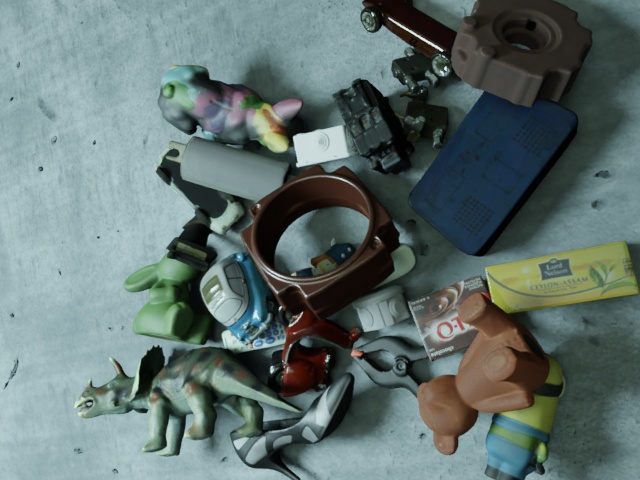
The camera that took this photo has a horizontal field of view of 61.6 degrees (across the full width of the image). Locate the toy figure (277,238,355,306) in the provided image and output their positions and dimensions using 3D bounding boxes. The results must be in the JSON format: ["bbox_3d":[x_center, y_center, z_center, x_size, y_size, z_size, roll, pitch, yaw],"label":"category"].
[{"bbox_3d":[-0.003,0.063,0.864,0.064,0.058,0.154,38,108,-27],"label":"toy figure"}]

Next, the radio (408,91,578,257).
[{"bbox_3d":[0.239,-0.101,0.758,0.131,0.073,0.229,39,101,20],"label":"radio"}]

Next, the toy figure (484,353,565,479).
[{"bbox_3d":[0.270,0.235,0.708,0.082,0.089,0.180,20,76,19],"label":"toy figure"}]

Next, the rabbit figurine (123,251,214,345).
[{"bbox_3d":[-0.260,0.091,0.958,0.159,0.121,0.170,1,70,29],"label":"rabbit figurine"}]

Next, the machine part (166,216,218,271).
[{"bbox_3d":[-0.216,0.005,0.921,0.084,0.139,0.039,17,116,-15],"label":"machine part"}]

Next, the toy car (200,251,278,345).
[{"bbox_3d":[-0.143,0.088,0.878,0.109,0.103,0.162,-43,49,24],"label":"toy car"}]

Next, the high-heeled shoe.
[{"bbox_3d":[-0.048,0.276,0.859,0.145,0.086,0.248,33,106,19],"label":"high-heeled shoe"}]

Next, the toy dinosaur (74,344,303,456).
[{"bbox_3d":[-0.206,0.243,0.892,0.405,0.131,0.192,-20,63,19],"label":"toy dinosaur"}]

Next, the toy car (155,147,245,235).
[{"bbox_3d":[-0.217,-0.094,0.955,0.073,0.056,0.202,-46,71,-1],"label":"toy car"}]

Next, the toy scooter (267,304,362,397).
[{"bbox_3d":[-0.009,0.173,0.848,0.135,0.075,0.183,9,111,-4],"label":"toy scooter"}]

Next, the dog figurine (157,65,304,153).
[{"bbox_3d":[-0.131,-0.205,0.866,0.219,0.191,0.108,18,89,38],"label":"dog figurine"}]

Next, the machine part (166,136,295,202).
[{"bbox_3d":[-0.137,-0.111,0.886,0.243,0.079,0.079,17,96,1],"label":"machine part"}]

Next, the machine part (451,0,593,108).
[{"bbox_3d":[0.267,-0.258,0.712,0.179,0.056,0.179,1,59,-2],"label":"machine part"}]

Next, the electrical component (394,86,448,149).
[{"bbox_3d":[0.150,-0.181,0.788,0.078,0.045,0.102,13,49,11],"label":"electrical component"}]

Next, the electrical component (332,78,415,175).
[{"bbox_3d":[0.087,-0.162,0.800,0.058,0.115,0.134,-30,78,24],"label":"electrical component"}]

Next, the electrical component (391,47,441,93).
[{"bbox_3d":[0.139,-0.257,0.808,0.063,0.021,0.094,-17,55,-13],"label":"electrical component"}]

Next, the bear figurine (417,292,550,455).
[{"bbox_3d":[0.183,0.177,0.683,0.196,0.132,0.120,-41,38,26],"label":"bear figurine"}]

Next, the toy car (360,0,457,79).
[{"bbox_3d":[0.149,-0.307,0.799,0.202,0.053,0.089,39,66,20],"label":"toy car"}]

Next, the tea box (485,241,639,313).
[{"bbox_3d":[0.314,0.051,0.708,0.170,0.098,0.068,-13,83,24],"label":"tea box"}]

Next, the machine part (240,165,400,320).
[{"bbox_3d":[-0.002,-0.002,0.796,0.201,0.087,0.201,-32,54,-5],"label":"machine part"}]
